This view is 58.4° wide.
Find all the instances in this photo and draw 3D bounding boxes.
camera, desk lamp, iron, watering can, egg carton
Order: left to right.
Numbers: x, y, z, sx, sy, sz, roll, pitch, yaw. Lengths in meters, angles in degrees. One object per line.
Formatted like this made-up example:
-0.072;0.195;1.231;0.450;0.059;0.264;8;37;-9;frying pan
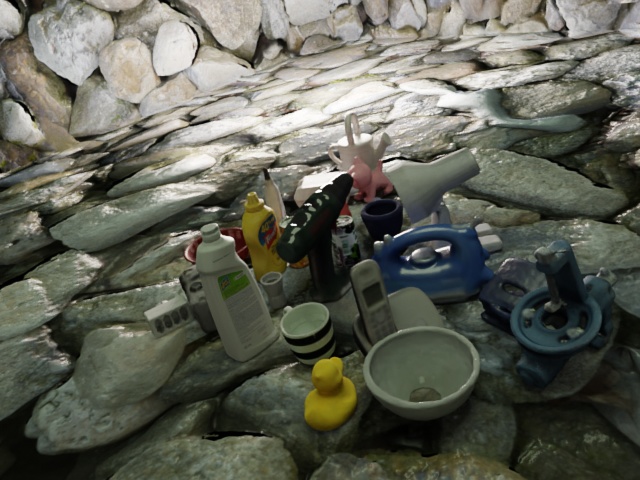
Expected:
-0.203;0.094;1.151;0.137;0.101;0.142;-22;29;-16;camera
0.009;-0.128;1.504;0.150;0.069;0.107;-8;28;10;egg carton
0.107;-0.259;1.570;0.173;0.194;0.101;-12;28;2;watering can
0.185;0.033;1.056;0.258;0.142;0.118;-8;28;10;iron
0.246;-0.071;1.146;0.203;0.214;0.118;-12;28;1;desk lamp

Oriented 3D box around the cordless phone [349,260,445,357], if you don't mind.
0.117;0.102;0.911;0.148;0.185;0.093;-28;31;-26;cordless phone

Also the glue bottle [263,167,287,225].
-0.112;-0.096;1.385;0.037;0.173;0.078;-10;28;5;glue bottle

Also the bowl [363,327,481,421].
0.149;0.204;0.829;0.167;0.075;0.167;-10;28;6;bowl

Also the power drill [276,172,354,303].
0.010;0.004;1.112;0.075;0.209;0.230;9;35;35;power drill

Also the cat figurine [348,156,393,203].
0.120;-0.162;1.469;0.128;0.118;0.067;-30;32;-29;cat figurine

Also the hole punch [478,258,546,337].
0.325;0.094;0.940;0.101;0.091;0.108;-27;31;-25;hole punch

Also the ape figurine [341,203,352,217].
0.038;-0.076;1.373;0.078;0.092;0.076;-25;30;-22;ape figurine

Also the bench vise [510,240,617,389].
0.347;0.078;0.823;0.121;0.220;0.208;9;35;35;bench vise

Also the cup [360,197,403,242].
0.138;-0.035;1.252;0.091;0.095;0.117;-13;28;-1;cup

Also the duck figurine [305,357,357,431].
0.010;0.220;0.846;0.077;0.086;0.105;3;32;28;duck figurine
